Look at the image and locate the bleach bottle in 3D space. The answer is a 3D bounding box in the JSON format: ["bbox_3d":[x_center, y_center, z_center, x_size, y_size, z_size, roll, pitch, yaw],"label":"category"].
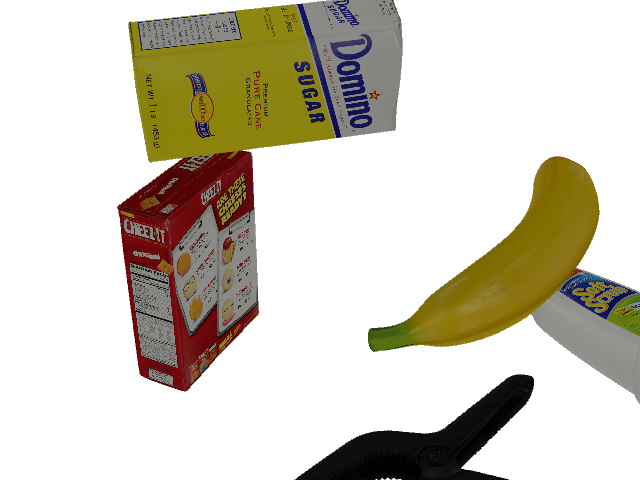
[{"bbox_3d":[0.257,0.072,1.036,0.102,0.068,0.251,-17,26,-27],"label":"bleach bottle"}]

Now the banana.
[{"bbox_3d":[0.105,0.001,0.557,0.070,0.037,0.197,14,37,36],"label":"banana"}]

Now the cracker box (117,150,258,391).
[{"bbox_3d":[-0.136,0.026,1.144,0.072,0.214,0.164,13,34,23],"label":"cracker box"}]

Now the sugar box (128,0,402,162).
[{"bbox_3d":[-0.035,-0.108,0.719,0.176,0.048,0.093,-7,-42,-6],"label":"sugar box"}]

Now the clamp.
[{"bbox_3d":[0.080,0.151,0.718,0.210,0.036,0.164,-5,28,-4],"label":"clamp"}]
